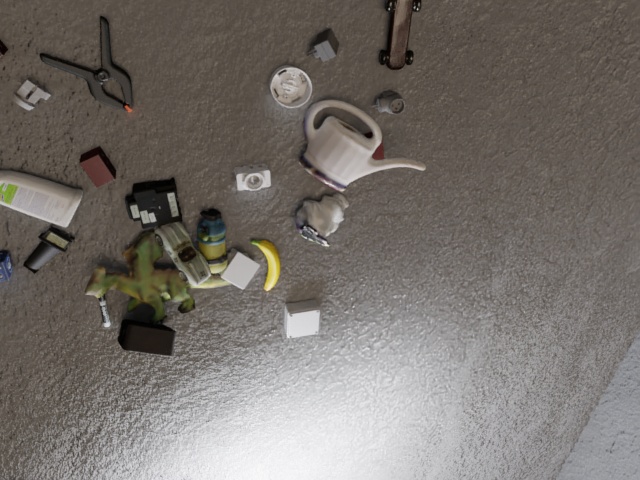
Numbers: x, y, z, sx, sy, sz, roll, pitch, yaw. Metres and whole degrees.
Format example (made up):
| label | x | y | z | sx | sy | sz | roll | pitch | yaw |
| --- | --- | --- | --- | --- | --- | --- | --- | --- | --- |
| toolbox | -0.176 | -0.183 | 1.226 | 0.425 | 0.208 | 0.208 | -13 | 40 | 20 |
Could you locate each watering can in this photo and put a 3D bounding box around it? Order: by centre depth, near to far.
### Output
| label | x | y | z | sx | sy | sz | roll | pitch | yaw |
| --- | --- | --- | --- | --- | --- | --- | --- | --- | --- |
| watering can | 0.093 | -0.224 | 1.391 | 0.347 | 0.106 | 0.221 | 35 | 112 | -4 |

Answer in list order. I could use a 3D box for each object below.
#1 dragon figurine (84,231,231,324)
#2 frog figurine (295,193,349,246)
| label | x | y | z | sx | sy | sz | roll | pitch | yaw |
| --- | --- | --- | --- | --- | --- | --- | --- | --- | --- |
| dragon figurine | -0.437 | 0.086 | 1.436 | 0.414 | 0.123 | 0.238 | -22 | 120 | -27 |
| frog figurine | 0.005 | -0.076 | 1.512 | 0.136 | 0.122 | 0.162 | 37 | 67 | -25 |
